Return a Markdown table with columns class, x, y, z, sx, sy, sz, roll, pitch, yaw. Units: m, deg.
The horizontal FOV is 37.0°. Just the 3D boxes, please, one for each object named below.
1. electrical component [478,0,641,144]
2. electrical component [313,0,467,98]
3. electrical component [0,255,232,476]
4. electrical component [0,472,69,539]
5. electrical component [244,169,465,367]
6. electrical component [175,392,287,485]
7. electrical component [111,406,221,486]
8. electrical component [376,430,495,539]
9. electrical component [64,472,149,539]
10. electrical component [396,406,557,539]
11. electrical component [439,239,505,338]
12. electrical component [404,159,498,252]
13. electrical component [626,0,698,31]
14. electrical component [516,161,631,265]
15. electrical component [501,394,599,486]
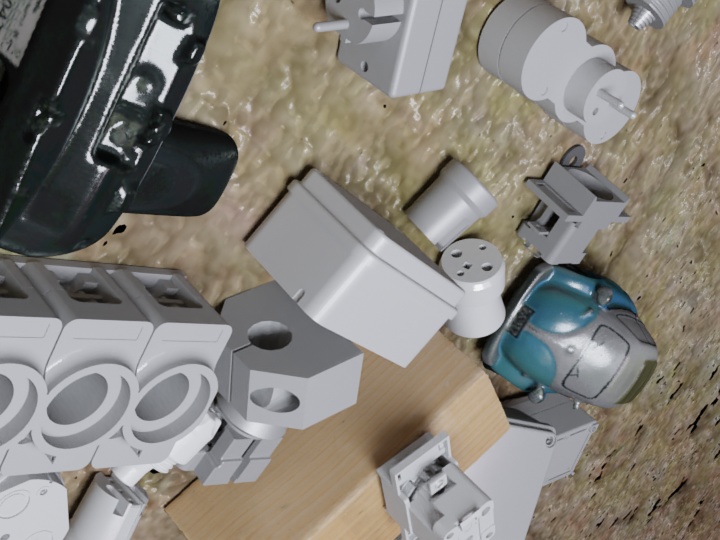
| class | x | y | z | sx | sy | sz | roll | pitch | yaw |
| --- | --- | --- | --- | --- | --- | --- | --- | --- | --- |
| electrical component | 0.135 | -0.112 | 0.650 | 0.138 | 0.074 | 0.052 | 19 | 108 | -53 |
| electrical component | 0.009 | -0.130 | 0.523 | 0.076 | 0.047 | 0.083 | -17 | 134 | -37 |
| electrical component | -0.145 | 0.048 | 0.515 | 0.150 | 0.062 | 0.089 | 6 | 119 | -49 |
| electrical component | -0.189 | 0.118 | 0.542 | 0.080 | 0.051 | 0.080 | -28 | 140 | -27 |
| electrical component | 0.000 | 0.000 | 0.609 | 0.057 | 0.078 | 0.113 | -49 | 145 | 6 |
| electrical component | -0.073 | 0.096 | 0.651 | 0.066 | 0.048 | 0.055 | 8 | 124 | -50 |
| electrical component | -0.113 | 0.094 | 0.608 | 0.062 | 0.043 | 0.043 | -45 | 145 | -2 |
| electrical component | 0.047 | 0.140 | 0.645 | 0.042 | 0.064 | 0.081 | -34 | 140 | -21 |
| electrical component | -0.148 | 0.146 | 0.623 | 0.040 | 0.040 | 0.046 | 18 | 103 | -52 |
| electrical component | 0.080 | 0.155 | 0.812 | 0.109 | 0.056 | 0.108 | 14 | 96 | -30 |
| electrical component | 0.076 | 0.012 | 0.730 | 0.045 | 0.045 | 0.055 | -32 | 141 | -21 |
| electrical component | 0.055 | -0.039 | 0.665 | 0.046 | 0.040 | 0.040 | -44 | 145 | 4 |
| electrical component | 0.197 | -0.185 | 0.674 | 0.081 | 0.043 | 0.043 | -53 | 145 | 6 |
| electrical component | 0.148 | -0.038 | 0.758 | 0.081 | 0.042 | 0.063 | -2 | 132 | -45 |
| electrical component | 0.142 | 0.144 | 0.908 | 0.096 | 0.061 | 0.061 | -11 | 130 | -41 |
